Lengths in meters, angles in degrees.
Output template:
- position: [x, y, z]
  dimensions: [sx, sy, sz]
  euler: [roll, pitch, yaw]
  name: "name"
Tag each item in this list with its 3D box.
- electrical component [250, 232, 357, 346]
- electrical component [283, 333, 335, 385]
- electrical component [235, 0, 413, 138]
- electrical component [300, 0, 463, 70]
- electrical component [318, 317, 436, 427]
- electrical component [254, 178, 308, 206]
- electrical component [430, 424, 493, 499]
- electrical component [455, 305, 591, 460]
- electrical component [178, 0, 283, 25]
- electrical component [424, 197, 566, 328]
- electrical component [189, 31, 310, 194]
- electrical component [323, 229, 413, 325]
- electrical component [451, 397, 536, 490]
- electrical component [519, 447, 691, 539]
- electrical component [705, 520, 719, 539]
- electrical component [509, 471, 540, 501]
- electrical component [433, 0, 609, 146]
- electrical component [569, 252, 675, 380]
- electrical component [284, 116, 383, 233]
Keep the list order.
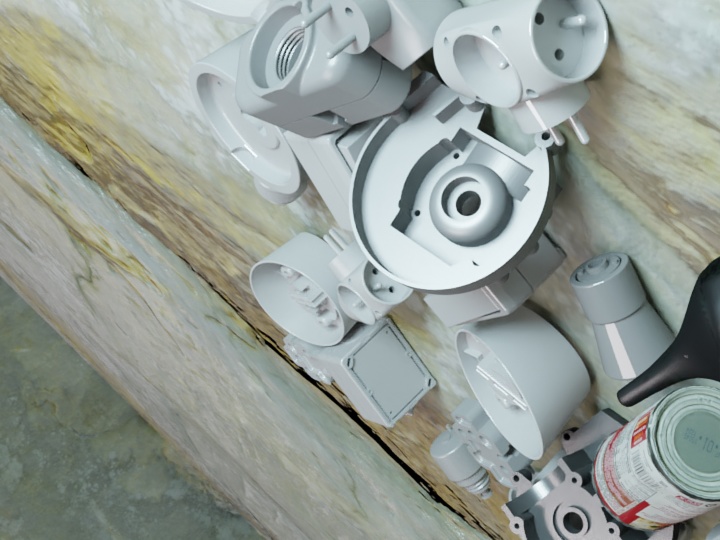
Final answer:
- position: [-0.042, 0.018, 0.941]
  dimensions: [0.099, 0.064, 0.099]
  euler: [41, 159, 19]
  name: "electrical component"
- position: [-0.030, 0.068, 1.025]
  dimensions: [0.058, 0.057, 0.078]
  euler: [56, 159, -22]
  name: "electrical component"
- position: [-0.024, -0.114, 0.600]
  dimensions: [0.059, 0.053, 0.095]
  euler: [17, 162, -41]
  name: "electrical component"
- position: [0.003, -0.133, 0.534]
  dimensions: [0.077, 0.079, 0.043]
  euler: [50, 151, -8]
  name: "electrical component"
- position: [0.017, 0.094, 0.967]
  dimensions: [0.096, 0.062, 0.061]
  euler: [54, 160, -18]
  name: "electrical component"
- position: [-0.062, -0.071, 0.843]
  dimensions: [0.043, 0.043, 0.062]
  euler: [43, 162, 13]
  name: "electrical component"
- position: [0.098, 0.181, 0.997]
  dimensions: [0.078, 0.040, 0.040]
  euler: [54, 160, -19]
  name: "electrical component"
- position: [0.106, 0.072, 0.734]
  dimensions: [0.099, 0.064, 0.099]
  euler: [41, 160, 19]
  name: "electrical component"
- position: [-0.080, -0.195, 0.603]
  dimensions: [0.108, 0.060, 0.108]
  euler: [23, 165, 7]
  name: "electrical component"
- position: [0.069, -0.004, 0.671]
  dimensions: [0.061, 0.061, 0.096]
  euler: [50, 160, -6]
  name: "electrical component"
- position: [-0.057, -0.112, 0.729]
  dimensions: [0.108, 0.060, 0.108]
  euler: [41, 159, 19]
  name: "electrical component"
- position: [0.000, 0.000, 0.849]
  dimensions: [0.079, 0.044, 0.077]
  euler: [48, 161, -1]
  name: "electrical component"
- position: [0.114, 0.119, 0.821]
  dimensions: [0.078, 0.057, 0.058]
  euler: [55, 159, -20]
  name: "electrical component"
- position: [0.177, 0.191, 0.795]
  dimensions: [0.113, 0.078, 0.057]
  euler: [36, 161, 29]
  name: "electrical component"
- position: [0.252, 0.186, 0.669]
  dimensions: [0.080, 0.051, 0.080]
  euler: [41, 159, 19]
  name: "electrical component"
- position: [0.155, 0.202, 0.921]
  dimensions: [0.040, 0.040, 0.046]
  euler: [17, 150, 56]
  name: "electrical component"
- position: [0.082, -0.091, 0.503]
  dimensions: [0.079, 0.044, 0.077]
  euler: [55, 159, -20]
  name: "electrical component"
- position: [0.145, 0.023, 0.600]
  dimensions: [0.044, 0.044, 0.065]
  euler: [8, 132, 61]
  name: "electrical component"
- position: [0.010, -0.064, 0.678]
  dimensions: [0.061, 0.062, 0.096]
  euler: [17, 144, 55]
  name: "electrical component"
